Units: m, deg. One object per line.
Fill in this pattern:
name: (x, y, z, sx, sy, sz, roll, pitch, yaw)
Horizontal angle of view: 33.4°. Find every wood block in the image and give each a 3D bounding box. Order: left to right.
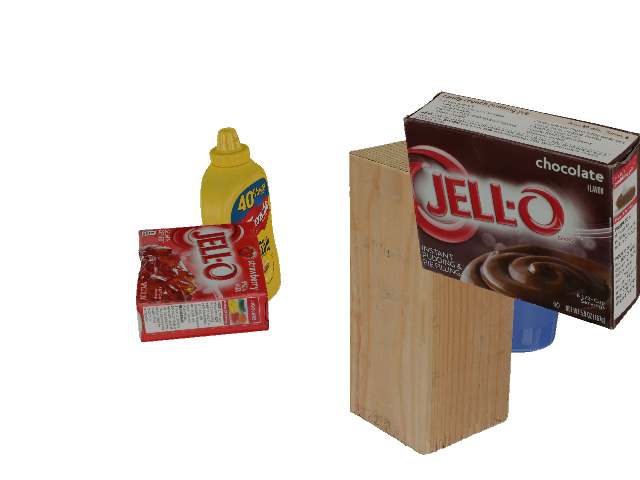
wood block: (0.082, 0.037, 0.782, 0.090, 0.206, 0.090, -14, 24, -35)

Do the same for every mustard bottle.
mustard bottle: (-0.086, -0.024, 1.117, 0.058, 0.191, 0.096, 7, 26, 28)

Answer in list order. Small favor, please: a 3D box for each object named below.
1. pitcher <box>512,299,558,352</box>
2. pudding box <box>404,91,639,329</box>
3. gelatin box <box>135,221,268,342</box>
pitcher: (0.223, 0.003, 1.221, 0.149, 0.243, 0.145, -7, 16, -33)
pudding box: (0.098, -0.017, 0.514, 0.114, 0.090, 0.039, 16, 43, 35)
gelatin box: (-0.070, 0.021, 0.628, 0.073, 0.030, 0.089, -5, 29, -5)
